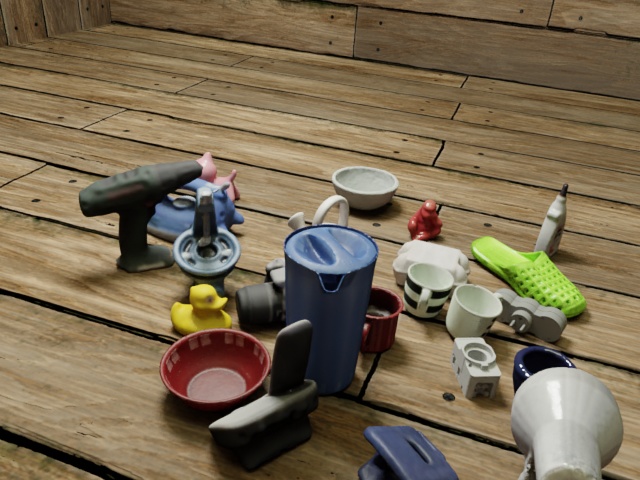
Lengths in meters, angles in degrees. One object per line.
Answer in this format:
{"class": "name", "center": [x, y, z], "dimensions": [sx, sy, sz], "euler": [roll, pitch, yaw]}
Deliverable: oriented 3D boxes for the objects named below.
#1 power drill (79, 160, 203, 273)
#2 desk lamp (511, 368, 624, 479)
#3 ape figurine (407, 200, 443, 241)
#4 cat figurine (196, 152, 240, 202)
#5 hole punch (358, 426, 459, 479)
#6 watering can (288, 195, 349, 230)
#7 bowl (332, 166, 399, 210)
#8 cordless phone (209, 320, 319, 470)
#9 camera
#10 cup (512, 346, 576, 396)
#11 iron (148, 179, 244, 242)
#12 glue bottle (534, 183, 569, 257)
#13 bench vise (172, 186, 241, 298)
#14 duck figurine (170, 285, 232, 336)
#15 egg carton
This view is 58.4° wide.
{"class": "power drill", "center": [-0.337, -0.048, 1.109], "dimensions": [0.230, 0.208, 0.075], "euler": [-10, 33, -24]}
{"class": "desk lamp", "center": [0.254, 0.274, 0.626], "dimensions": [0.117, 0.214, 0.203], "euler": [15, 31, 18]}
{"class": "ape figurine", "center": [0.242, -0.048, 1.307], "dimensions": [0.077, 0.092, 0.076], "euler": [11, 30, 11]}
{"class": "cat figurine", "center": [-0.262, -0.154, 1.395], "dimensions": [0.127, 0.118, 0.067], "euler": [8, 30, 5]}
{"class": "hole punch", "center": [0.111, 0.280, 0.719], "dimensions": [0.101, 0.091, 0.108], "euler": [-14, 35, -29]}
{"class": "watering can", "center": [0.008, 0.005, 1.080], "dimensions": [0.172, 0.194, 0.101], "euler": [14, 31, 17]}
{"class": "bowl", "center": [0.110, -0.120, 1.432], "dimensions": [0.167, 0.075, 0.167], "euler": [4, 30, -2]}
{"class": "cordless phone", "center": [-0.070, 0.192, 0.753], "dimensions": [0.148, 0.185, 0.093], "euler": [-21, 39, -37]}
{"class": "camera", "center": [-0.080, 0.091, 1.011], "dimensions": [0.137, 0.101, 0.143], "euler": [-6, 31, -18]}
{"class": "cup", "center": [0.319, 0.226, 0.838], "dimensions": [0.091, 0.095, 0.118], "euler": [17, 32, 20]}
{"class": "iron", "center": [-0.299, -0.080, 1.237], "dimensions": [0.257, 0.141, 0.119], "euler": [11, 31, 12]}
{"class": "glue bottle", "center": [0.515, -0.044, 1.257], "dimensions": [0.037, 0.173, 0.078], "euler": [25, 36, 32]}
{"class": "bench vise", "center": [-0.222, -0.013, 1.053], "dimensions": [0.122, 0.220, 0.206], "euler": [-15, 35, -29]}
{"class": "duck figurine", "center": [-0.202, 0.114, 0.969], "dimensions": [0.104, 0.086, 0.077], "euler": [8, 30, 5]}
{"class": "egg carton", "center": [0.223, 0.056, 1.146], "dimensions": [0.150, 0.069, 0.107], "euler": [13, 31, 14]}
